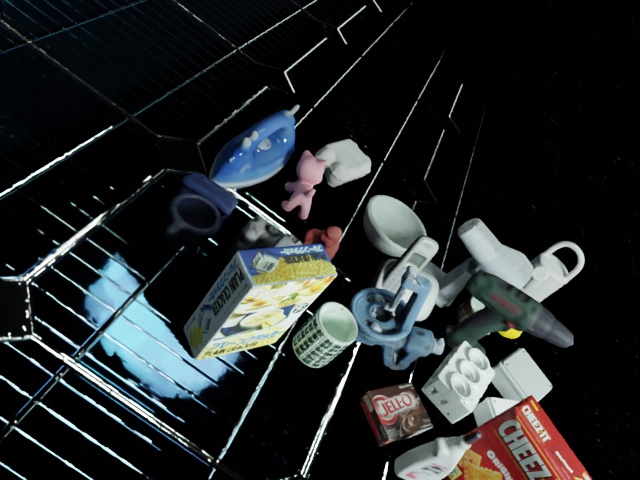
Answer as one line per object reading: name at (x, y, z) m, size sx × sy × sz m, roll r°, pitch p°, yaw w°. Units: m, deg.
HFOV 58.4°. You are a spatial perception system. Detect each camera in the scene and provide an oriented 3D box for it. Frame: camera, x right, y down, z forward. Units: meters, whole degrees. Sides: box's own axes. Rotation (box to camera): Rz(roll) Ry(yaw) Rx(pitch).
camera at (-0.101, 0.039, 1.030) m, size 0.143 × 0.100 × 0.137 m, roll 41°, pitch 38°, yaw 0°

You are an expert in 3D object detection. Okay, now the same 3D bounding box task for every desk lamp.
desk lamp at (0.330, 0.061, 1.275) m, size 0.203 × 0.213 × 0.118 m, roll 37°, pitch 38°, yaw -4°

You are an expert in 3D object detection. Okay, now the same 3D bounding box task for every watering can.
watering can at (0.596, 0.084, 1.489) m, size 0.101 × 0.193 × 0.173 m, roll 43°, pitch 38°, yaw 3°

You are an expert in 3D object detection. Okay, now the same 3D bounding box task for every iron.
iron at (-0.131, -0.204, 1.208) m, size 0.118 × 0.141 × 0.259 m, roll 41°, pitch 38°, yaw 1°

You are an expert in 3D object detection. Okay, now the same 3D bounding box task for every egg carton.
egg carton at (0.057, -0.190, 1.408) m, size 0.107 × 0.069 × 0.151 m, roll 49°, pitch 39°, yaw 11°

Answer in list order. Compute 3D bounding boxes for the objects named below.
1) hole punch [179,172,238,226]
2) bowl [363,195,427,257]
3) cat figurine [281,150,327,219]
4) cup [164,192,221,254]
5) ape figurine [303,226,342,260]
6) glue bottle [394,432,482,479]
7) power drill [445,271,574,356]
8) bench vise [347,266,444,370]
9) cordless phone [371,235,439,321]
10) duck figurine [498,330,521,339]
hole punch at (-0.210, -0.081, 1.064) m, size 0.109 × 0.091 × 0.101 m, roll 34°, pitch 39°, yaw -8°
bowl at (0.160, -0.020, 1.325) m, size 0.168 × 0.074 × 0.167 m, roll 23°, pitch 42°, yaw -21°
cat figurine at (-0.026, -0.129, 1.241) m, size 0.067 × 0.117 × 0.127 m, roll 23°, pitch 41°, yaw -21°
cup at (-0.234, -0.014, 0.976) m, size 0.091 × 0.094 × 0.118 m, roll 41°, pitch 38°, yaw 1°
ape figurine at (0.011, 0.004, 1.164) m, size 0.076 × 0.092 × 0.077 m, roll 5°, pitch 50°, yaw -36°
glue bottle at (0.198, 0.346, 0.923) m, size 0.078 × 0.173 × 0.037 m, roll 22°, pitch 41°, yaw -21°
power drill at (0.375, 0.180, 1.201) m, size 0.229 × 0.208 × 0.076 m, roll 44°, pitch 38°, yaw 4°
bench vise at (0.153, 0.134, 1.053) m, size 0.208 × 0.219 × 0.121 m, roll 17°, pitch 44°, yaw -27°
cordless phone at (0.202, 0.076, 1.178) m, size 0.148 × 0.184 × 0.094 m, roll 22°, pitch 42°, yaw -22°
duck figurine at (0.472, 0.186, 1.375) m, size 0.105 × 0.086 × 0.077 m, roll 1°, pitch 52°, yaw -39°
